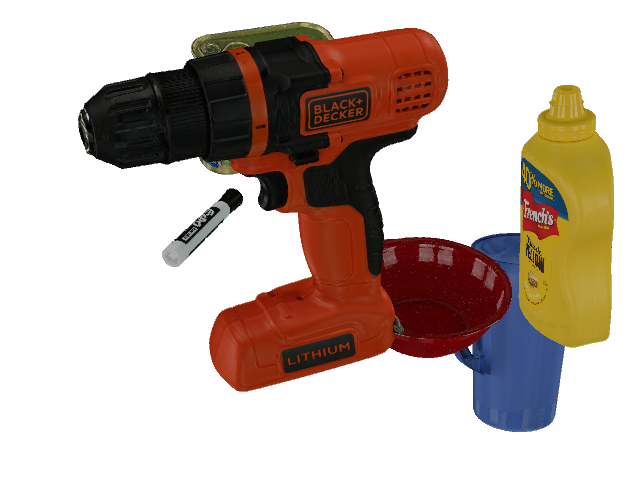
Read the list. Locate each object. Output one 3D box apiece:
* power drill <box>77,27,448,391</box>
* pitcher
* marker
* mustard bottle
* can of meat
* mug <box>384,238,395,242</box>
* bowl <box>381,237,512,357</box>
[{"bbox_3d":[-0.024,-0.012,0.551,0.184,0.188,0.057,-12,37,-17],"label":"power drill"},{"bbox_3d":[0.246,0.120,1.374,0.149,0.243,0.144,5,18,16],"label":"pitcher"},{"bbox_3d":[-0.102,-0.014,0.951,0.020,0.020,0.121,0,29,28],"label":"marker"},{"bbox_3d":[0.183,-0.023,0.798,0.058,0.192,0.096,-10,27,-10],"label":"mustard bottle"},{"bbox_3d":[-0.040,-0.099,0.753,0.102,0.084,0.057,-12,46,-21],"label":"can of meat"},{"bbox_3d":[0.100,0.056,1.222,0.117,0.081,0.093,11,24,16],"label":"mug"},{"bbox_3d":[0.100,0.062,1.022,0.162,0.055,0.162,0,35,0],"label":"bowl"}]
